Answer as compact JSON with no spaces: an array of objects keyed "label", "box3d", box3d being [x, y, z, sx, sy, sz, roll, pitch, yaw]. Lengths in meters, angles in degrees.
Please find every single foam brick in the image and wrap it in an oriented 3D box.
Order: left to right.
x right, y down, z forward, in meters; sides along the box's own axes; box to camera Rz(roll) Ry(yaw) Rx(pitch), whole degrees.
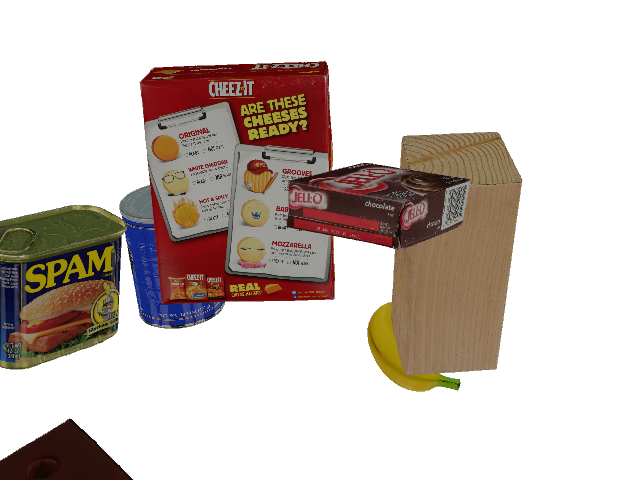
[{"label":"foam brick","box3d":[-0.109,0.131,0.482,0.052,0.051,0.078,-31,44,-31]}]

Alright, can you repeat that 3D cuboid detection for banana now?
[{"label":"banana","box3d":[0.090,0.124,1.229,0.069,0.037,0.198,7,22,-22]}]

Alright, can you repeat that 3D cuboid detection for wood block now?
[{"label":"wood block","box3d":[0.118,0.014,0.969,0.090,0.206,0.090,-3,35,-4]}]

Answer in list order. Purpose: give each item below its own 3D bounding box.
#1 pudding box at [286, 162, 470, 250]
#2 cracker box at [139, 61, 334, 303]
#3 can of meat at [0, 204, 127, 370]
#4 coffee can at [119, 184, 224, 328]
[{"label":"pudding box","box3d":[0.042,-0.027,0.752,0.090,0.039,0.113,12,14,29]},{"label":"cracker box","box3d":[-0.070,-0.052,0.978,0.164,0.214,0.072,-2,21,2]},{"label":"can of meat","box3d":[-0.182,0.030,0.718,0.058,0.084,0.101,25,28,37]},{"label":"coffee can","box3d":[-0.169,0.016,1.228,0.103,0.140,0.103,-4,26,2]}]
